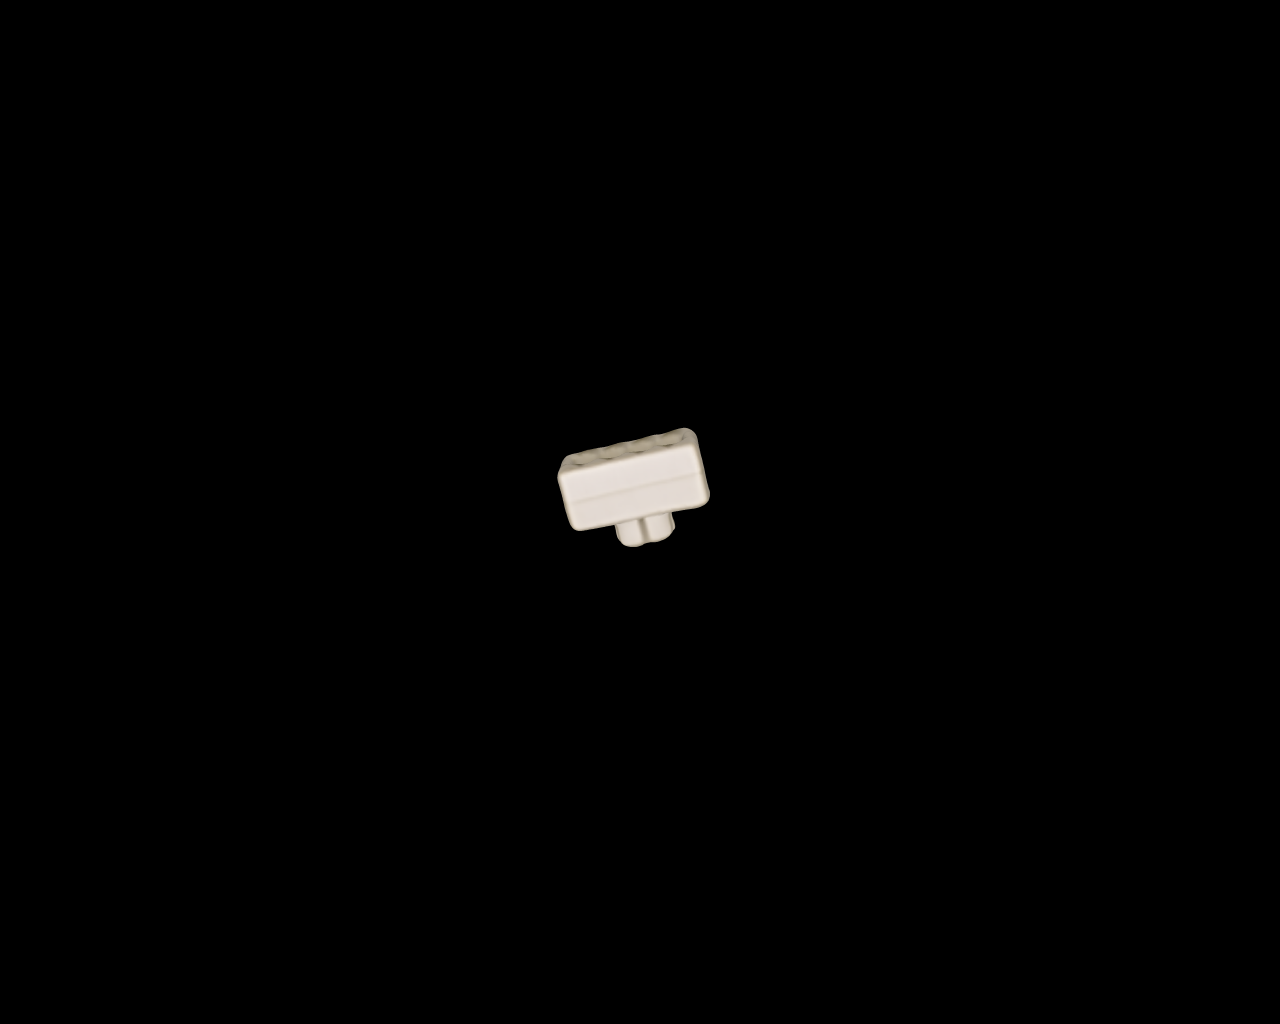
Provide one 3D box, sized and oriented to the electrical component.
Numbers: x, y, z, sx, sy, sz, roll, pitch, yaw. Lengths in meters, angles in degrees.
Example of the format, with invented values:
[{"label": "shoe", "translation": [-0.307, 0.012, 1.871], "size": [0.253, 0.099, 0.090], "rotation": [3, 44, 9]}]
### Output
[{"label": "electrical component", "translation": [0.001, -0.003, 0.650], "size": [0.083, 0.075, 0.047], "rotation": [-13, 16, 4]}]
